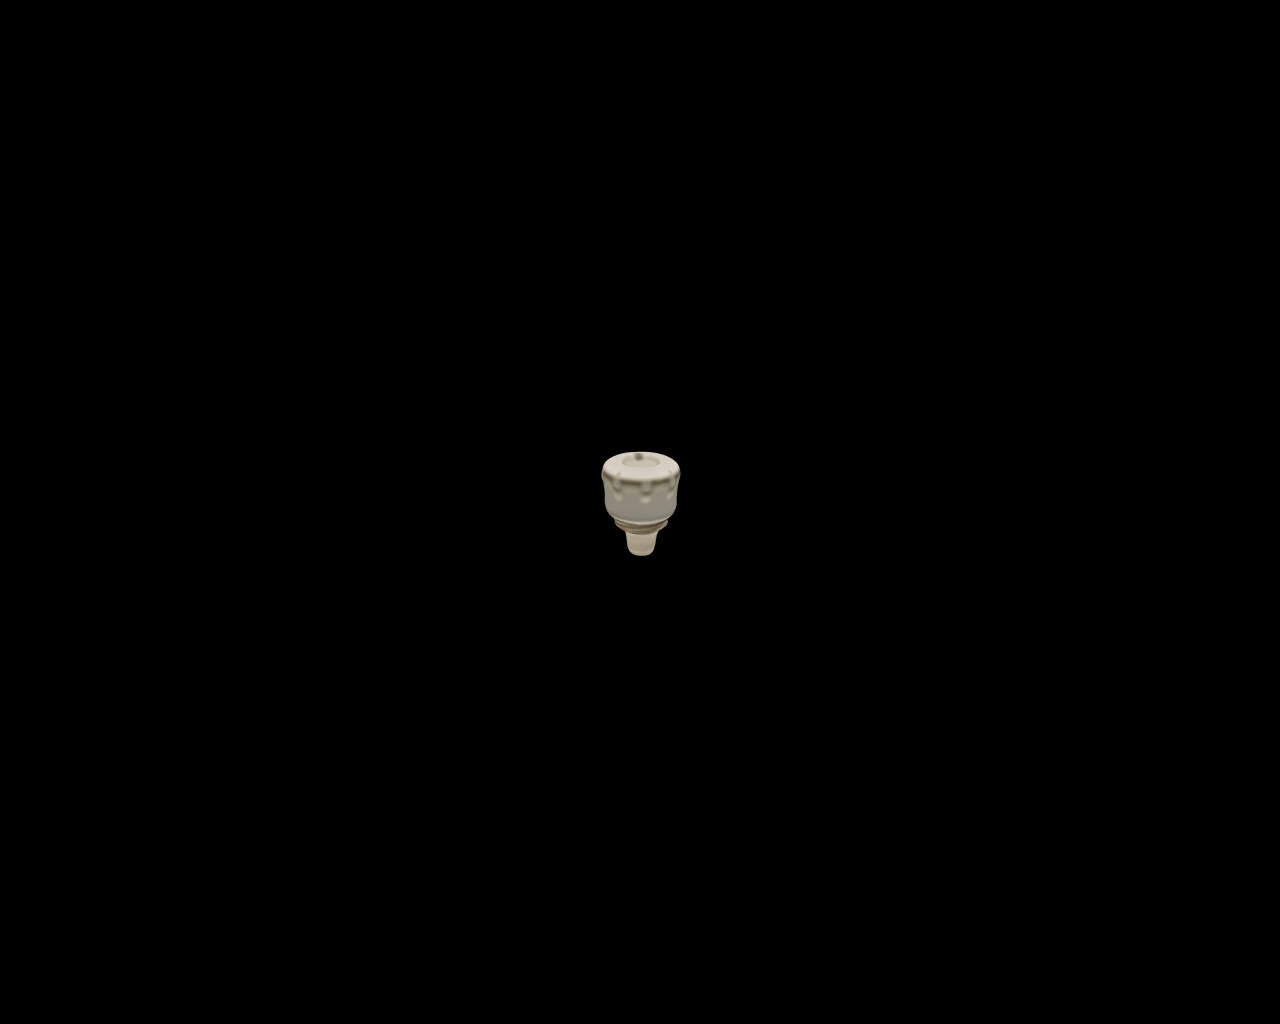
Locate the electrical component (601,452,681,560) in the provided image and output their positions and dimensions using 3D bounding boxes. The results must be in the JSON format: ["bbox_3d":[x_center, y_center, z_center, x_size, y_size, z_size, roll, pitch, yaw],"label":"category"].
[{"bbox_3d":[0.001,-0.003,0.650,0.048,0.062,0.048,0,22,0],"label":"electrical component"}]
